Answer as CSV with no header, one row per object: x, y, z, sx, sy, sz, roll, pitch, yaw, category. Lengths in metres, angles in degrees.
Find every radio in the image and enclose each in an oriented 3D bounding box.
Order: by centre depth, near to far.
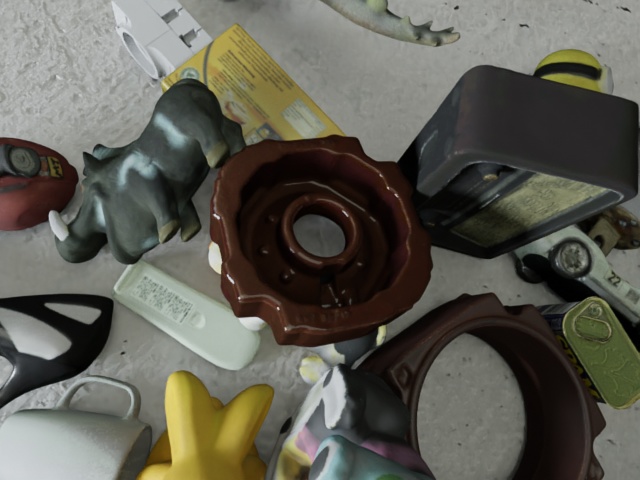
0.143,-0.051,0.466,0.131,0.229,0.073,14,73,-6,radio

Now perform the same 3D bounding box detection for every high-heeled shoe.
-0.300,0.041,0.435,0.249,0.086,0.145,39,63,-2,high-heeled shoe

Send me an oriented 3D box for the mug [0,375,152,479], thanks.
-0.198,0.162,0.429,0.107,0.081,0.109,14,81,0,mug

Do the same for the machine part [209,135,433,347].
-0.001,-0.001,0.425,0.179,0.056,0.179,5,63,-11,machine part

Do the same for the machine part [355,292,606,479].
0.144,0.164,0.488,0.201,0.087,0.201,-30,88,-21,machine part

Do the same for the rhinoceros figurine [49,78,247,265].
-0.147,-0.047,0.449,0.112,0.073,0.190,44,102,0,rhinoceros figurine

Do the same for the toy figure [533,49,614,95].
0.252,-0.127,0.580,0.089,0.082,0.180,35,77,-6,toy figure

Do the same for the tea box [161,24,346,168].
-0.058,-0.105,0.515,0.098,0.068,0.169,-43,89,-16,tea box

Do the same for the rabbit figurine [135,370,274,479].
-0.080,0.185,0.402,0.122,0.173,0.162,13,81,-5,rabbit figurine

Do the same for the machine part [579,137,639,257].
0.363,-0.073,0.595,0.079,0.079,0.243,44,75,-1,machine part

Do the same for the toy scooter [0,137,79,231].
-0.292,-0.042,0.418,0.184,0.135,0.075,-15,81,-16,toy scooter

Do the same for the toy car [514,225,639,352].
0.286,0.052,0.556,0.202,0.073,0.056,39,74,-3,toy car

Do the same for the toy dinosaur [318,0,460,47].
-0.067,-0.314,0.487,0.471,0.198,0.105,43,77,0,toy dinosaur

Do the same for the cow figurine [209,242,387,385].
-0.023,0.045,0.472,0.167,0.098,0.068,43,48,-3,cow figurine

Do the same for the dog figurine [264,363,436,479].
0.069,0.199,0.347,0.219,0.191,0.108,37,104,-4,dog figurine
